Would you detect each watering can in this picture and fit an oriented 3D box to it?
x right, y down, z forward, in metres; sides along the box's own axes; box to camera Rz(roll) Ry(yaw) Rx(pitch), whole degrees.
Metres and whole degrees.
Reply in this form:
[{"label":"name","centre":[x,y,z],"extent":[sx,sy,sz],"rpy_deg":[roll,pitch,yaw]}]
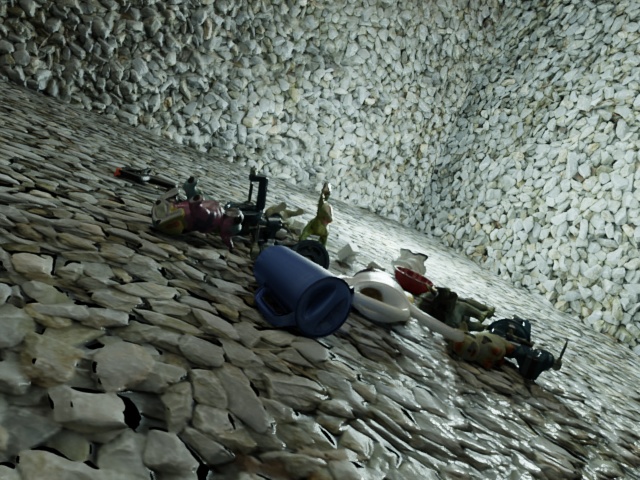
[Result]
[{"label":"watering can","centre":[0.191,0.165,1.328],"extent":[0.348,0.103,0.226],"rpy_deg":[23,9,1]}]

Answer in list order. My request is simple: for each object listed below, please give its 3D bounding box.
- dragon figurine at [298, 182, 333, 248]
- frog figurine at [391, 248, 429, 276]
[{"label":"dragon figurine","centre":[0.006,-0.097,1.922],"extent":[0.122,0.240,0.415],"rpy_deg":[17,12,-8]},{"label":"frog figurine","centre":[0.337,0.117,1.996],"extent":[0.138,0.120,0.163],"rpy_deg":[32,46,5]}]
